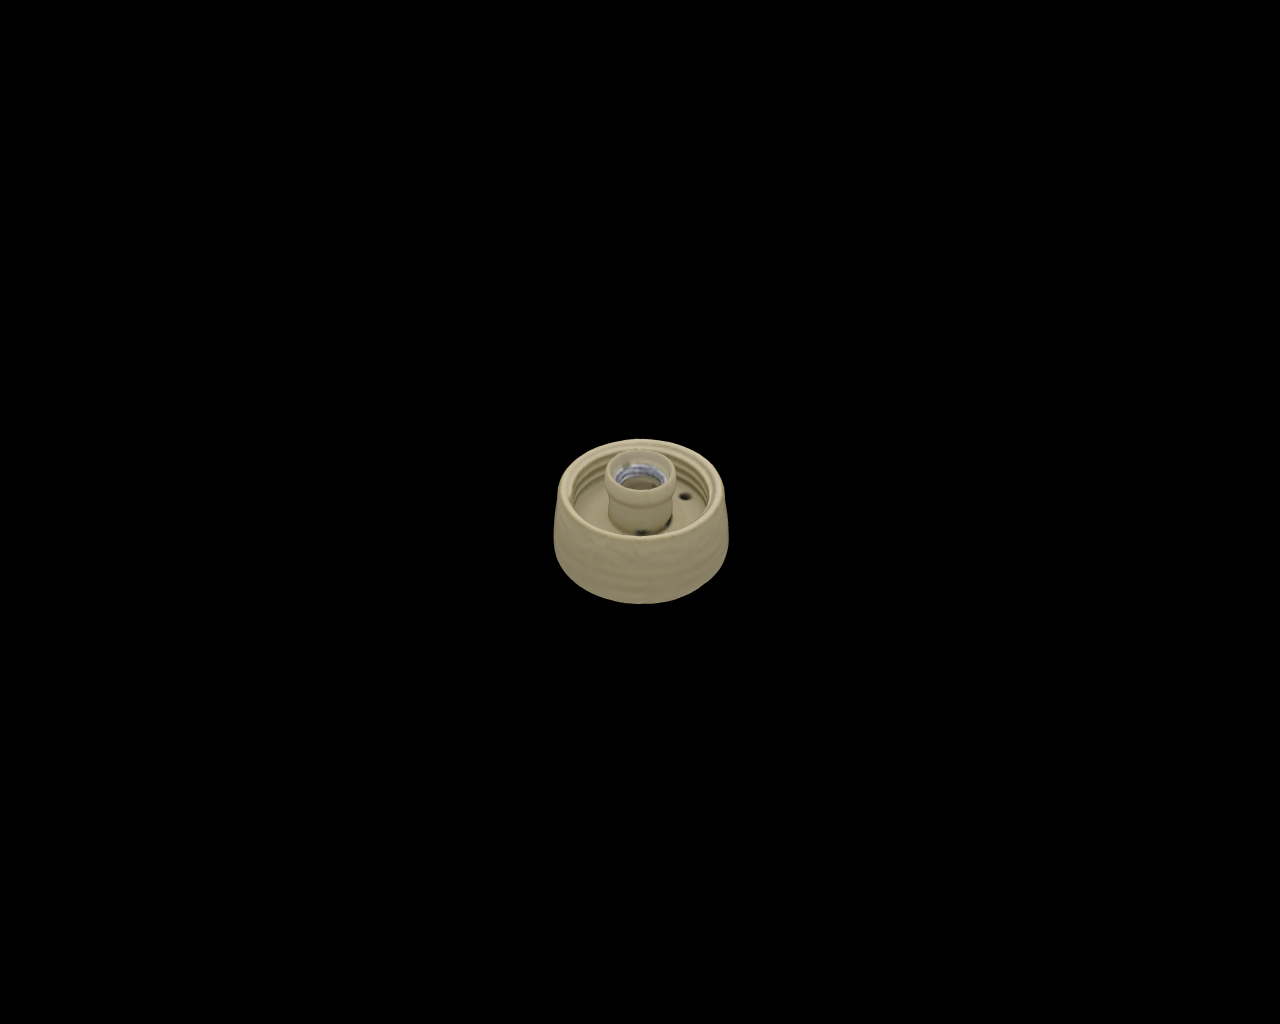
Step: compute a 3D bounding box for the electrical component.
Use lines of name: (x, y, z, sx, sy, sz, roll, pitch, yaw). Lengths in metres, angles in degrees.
electrical component: (0.001, -0.003, 0.650, 0.108, 0.060, 0.108, 0, 40, 0)
